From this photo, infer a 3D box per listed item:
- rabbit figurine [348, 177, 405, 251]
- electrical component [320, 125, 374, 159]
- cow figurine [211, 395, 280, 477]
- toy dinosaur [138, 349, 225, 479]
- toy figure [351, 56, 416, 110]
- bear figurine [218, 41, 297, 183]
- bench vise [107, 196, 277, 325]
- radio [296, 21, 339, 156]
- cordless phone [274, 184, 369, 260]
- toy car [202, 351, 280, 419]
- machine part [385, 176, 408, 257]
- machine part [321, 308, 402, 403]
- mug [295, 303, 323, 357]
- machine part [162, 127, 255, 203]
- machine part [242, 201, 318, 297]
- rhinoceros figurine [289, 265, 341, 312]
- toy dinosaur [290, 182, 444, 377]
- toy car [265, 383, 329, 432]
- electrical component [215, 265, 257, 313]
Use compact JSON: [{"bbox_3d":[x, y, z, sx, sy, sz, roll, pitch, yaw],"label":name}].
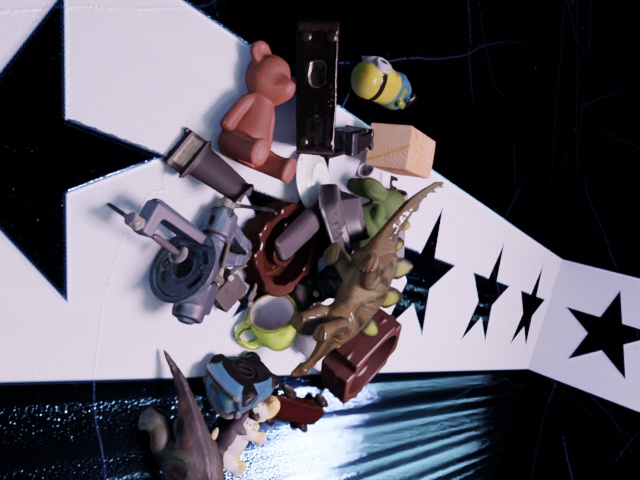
[{"bbox_3d":[0.109,-0.063,1.171,0.170,0.121,0.159,-33,107,-21],"label":"rabbit figurine"},{"bbox_3d":[0.046,-0.196,1.074,0.119,0.075,0.047,-20,119,-43],"label":"electrical component"},{"bbox_3d":[-0.154,0.362,1.043,0.098,0.068,0.167,44,70,-28],"label":"cow figurine"},{"bbox_3d":[-0.208,0.395,0.891,0.131,0.192,0.404,-27,125,-45],"label":"toy dinosaur"},{"bbox_3d":[0.136,-0.320,1.132,0.180,0.082,0.089,17,88,-55],"label":"toy figure"},{"bbox_3d":[-0.081,-0.209,0.870,0.120,0.132,0.195,31,85,-57],"label":"bear figurine"},{"bbox_3d":[-0.197,0.003,0.816,0.223,0.129,0.240,-64,146,-15],"label":"bench vise"},{"bbox_3d":[-0.004,-0.264,0.936,0.131,0.073,0.229,-88,178,-71],"label":"radio"},{"bbox_3d":[-0.002,-0.003,1.009,0.184,0.089,0.146,-43,138,-26],"label":"cordless phone"},{"bbox_3d":[-0.155,0.274,0.995,0.103,0.109,0.161,-55,156,14],"label":"toy car"},{"bbox_3d":[0.167,-0.033,1.282,0.079,0.079,0.243,-21,118,-45],"label":"machine part"},{"bbox_3d":[0.093,0.264,1.248,0.201,0.087,0.200,-39,152,-25],"label":"machine part"},{"bbox_3d":[-0.017,0.194,1.151,0.109,0.081,0.107,-73,166,-47],"label":"mug"},{"bbox_3d":[-0.166,-0.107,0.827,0.139,0.039,0.084,34,67,-10],"label":"machine part"},{"bbox_3d":[-0.078,0.014,1.015,0.179,0.056,0.179,-22,119,-47],"label":"machine part"},{"bbox_3d":[0.006,0.090,1.112,0.190,0.112,0.073,-30,110,-56],"label":"rhinoceros figurine"},{"bbox_3d":[0.089,0.069,1.017,0.471,0.105,0.198,-56,146,3],"label":"toy dinosaur"},{"bbox_3d":[-0.057,0.367,1.178,0.089,0.053,0.202,-50,139,4],"label":"toy car"},{"bbox_3d":[-0.156,0.085,0.953,0.078,0.045,0.102,-47,136,-31],"label":"electrical component"}]
